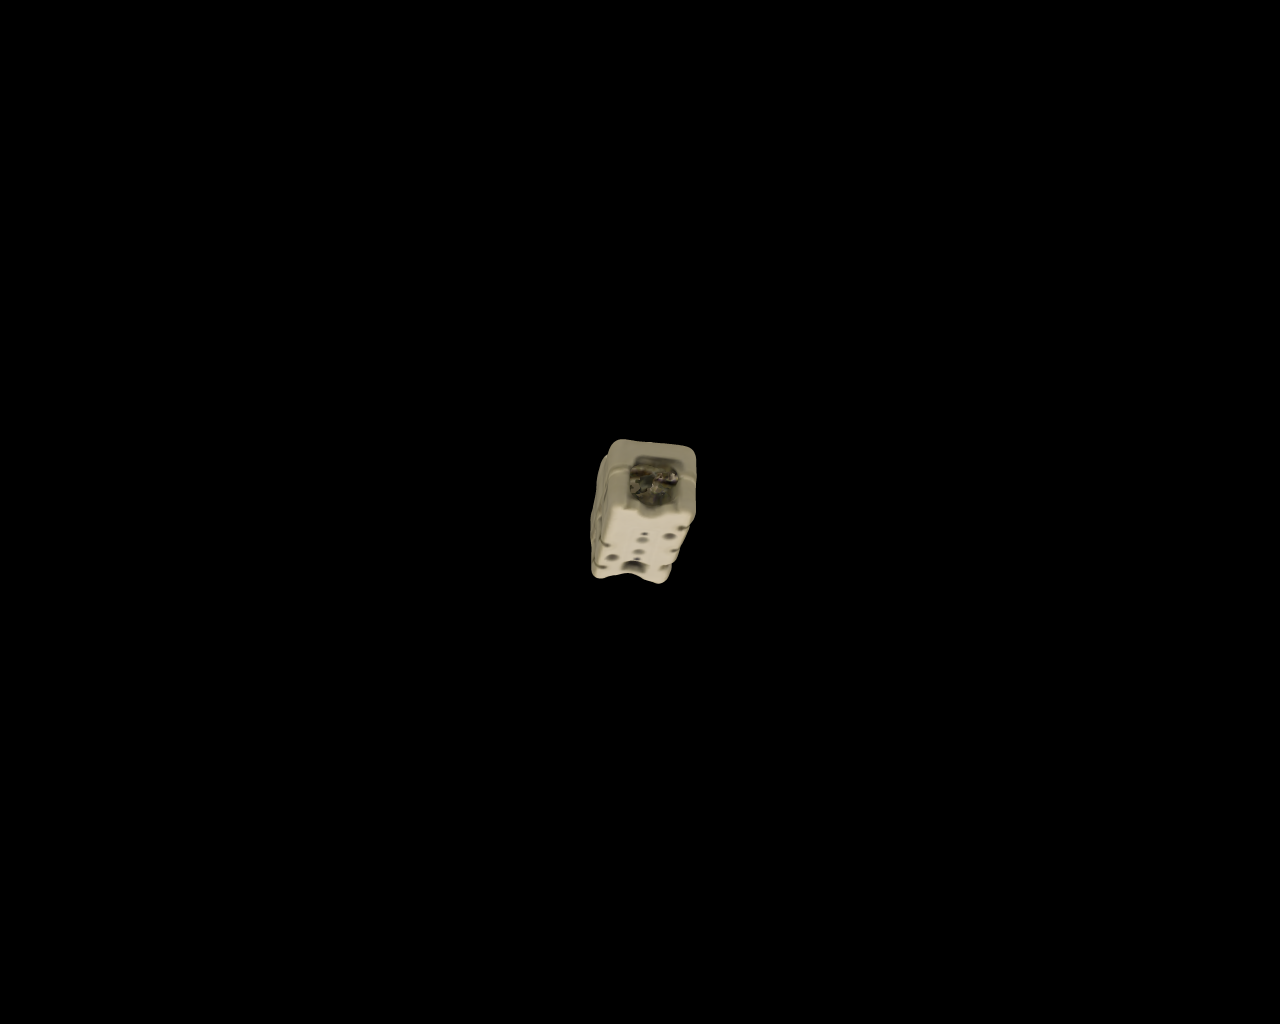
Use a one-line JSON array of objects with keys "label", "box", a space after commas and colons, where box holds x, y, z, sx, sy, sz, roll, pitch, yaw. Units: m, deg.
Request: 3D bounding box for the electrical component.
[{"label": "electrical component", "box": [0.001, -0.003, 0.650, 0.050, 0.056, 0.089, 6, -32, -9]}]
